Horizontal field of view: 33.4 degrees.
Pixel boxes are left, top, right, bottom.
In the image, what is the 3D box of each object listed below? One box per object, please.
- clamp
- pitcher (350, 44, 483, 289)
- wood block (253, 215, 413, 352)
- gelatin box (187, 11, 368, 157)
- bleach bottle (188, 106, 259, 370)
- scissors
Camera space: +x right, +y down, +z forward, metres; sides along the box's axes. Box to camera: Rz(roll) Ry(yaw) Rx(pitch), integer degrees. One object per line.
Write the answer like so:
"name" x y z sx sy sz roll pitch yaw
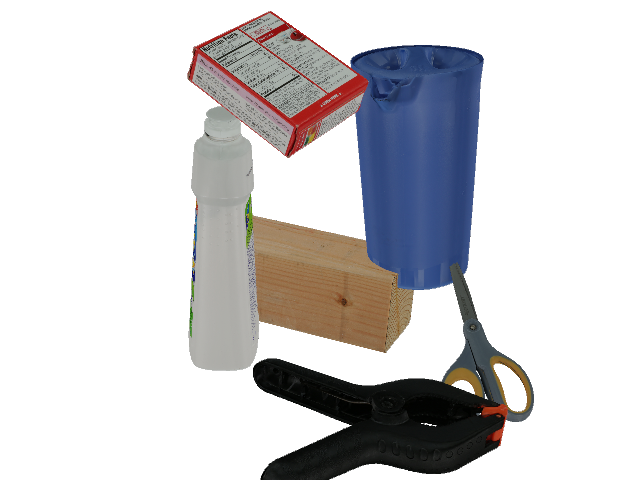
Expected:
"clamp" 0.036 0.124 0.686 0.171 0.039 0.120 4 36 1
"pitcher" 0.107 -0.081 1.121 0.149 0.243 0.145 -8 24 -14
"wood block" -0.007 0.045 1.181 0.206 0.091 0.090 13 24 19
"gelatin box" -0.027 -0.100 0.671 0.089 0.030 0.073 38 48 17
"bleach bottle" -0.088 -0.006 0.974 0.068 0.251 0.102 1 33 -3
"scissors" 0.136 0.101 1.048 0.096 0.202 0.016 -21 -38 -11
